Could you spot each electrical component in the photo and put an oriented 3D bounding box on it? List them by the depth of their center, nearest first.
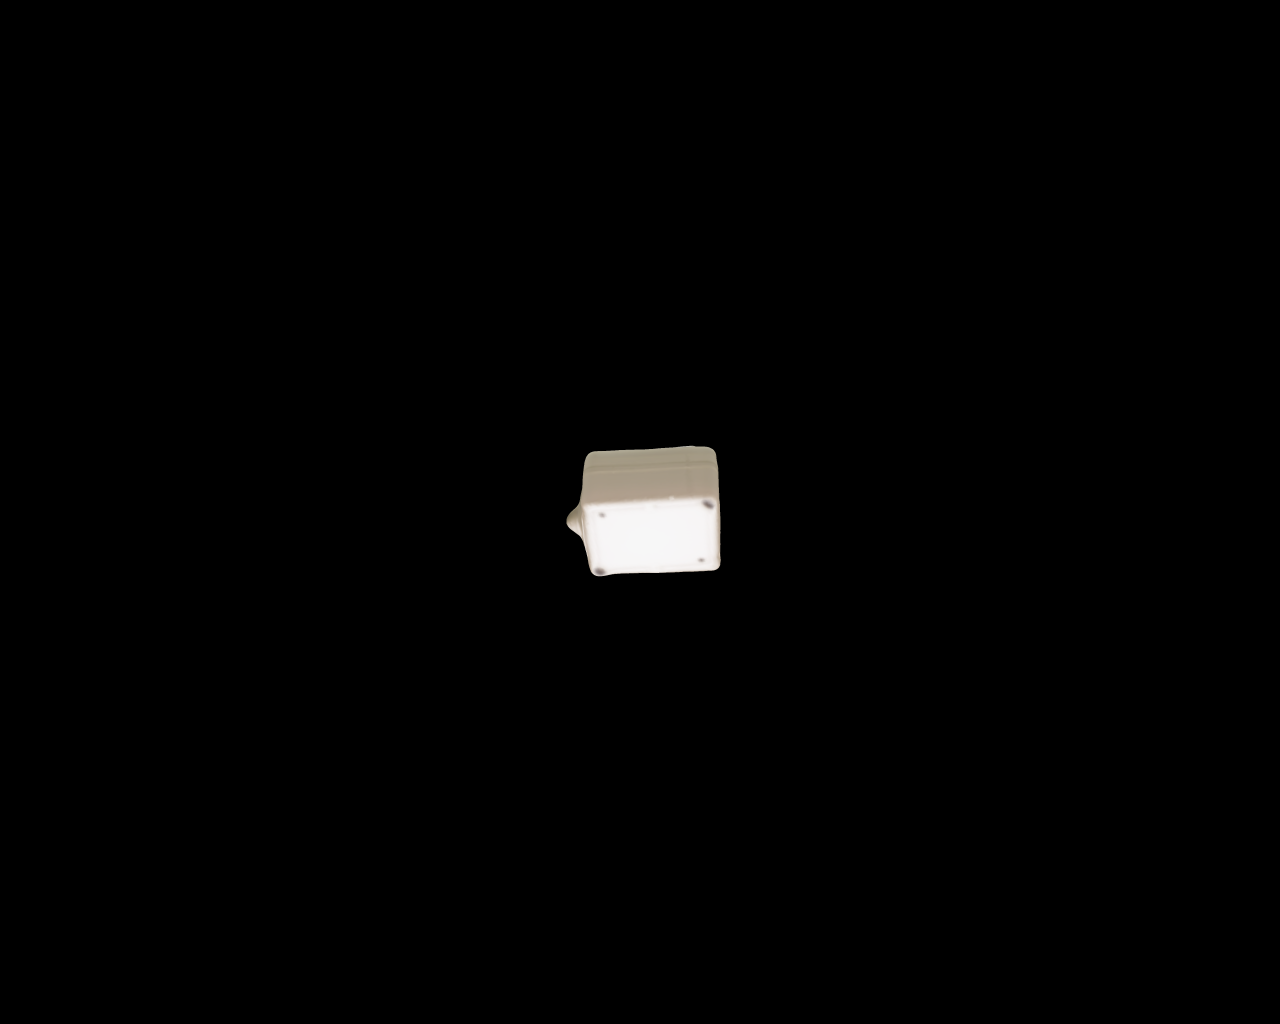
[{"bbox_3d":[0.001,-0.003,0.650,0.096,0.061,0.061,-2,40,2],"label":"electrical component"}]
